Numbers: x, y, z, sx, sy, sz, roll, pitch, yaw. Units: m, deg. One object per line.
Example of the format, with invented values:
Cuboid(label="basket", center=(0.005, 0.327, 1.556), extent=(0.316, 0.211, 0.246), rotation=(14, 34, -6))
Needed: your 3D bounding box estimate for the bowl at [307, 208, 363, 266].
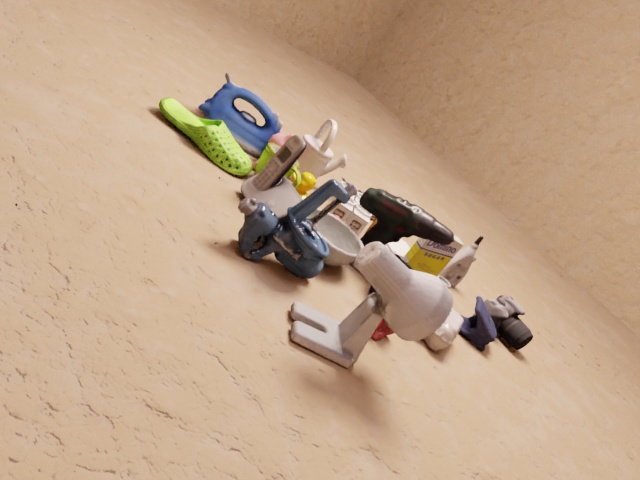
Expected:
Cuboid(label="bowl", center=(0.012, 0.005, 1.265), extent=(0.168, 0.074, 0.167), rotation=(31, 22, -14))

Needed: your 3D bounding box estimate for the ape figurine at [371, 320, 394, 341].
Cuboid(label="ape figurine", center=(0.136, 0.149, 1.140), extent=(0.078, 0.092, 0.076), rotation=(27, 24, -24))

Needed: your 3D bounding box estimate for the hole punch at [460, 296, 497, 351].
Cuboid(label="hole punch", center=(0.405, 0.207, 1.437), extent=(0.101, 0.091, 0.109), rotation=(39, 21, 4))

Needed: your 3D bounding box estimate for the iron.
Cuboid(label="iron", center=(-0.187, -0.324, 1.536), extent=(0.259, 0.141, 0.118), rotation=(32, 22, -13))

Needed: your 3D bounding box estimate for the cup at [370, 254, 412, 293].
Cuboid(label="cup", center=(0.155, 0.087, 1.291), extent=(0.092, 0.095, 0.117), rotation=(31, 22, -14))

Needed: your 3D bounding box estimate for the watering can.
Cuboid(label="watering can", center=(-0.006, -0.245, 1.580), extent=(0.174, 0.194, 0.100), rotation=(15, 30, -44))

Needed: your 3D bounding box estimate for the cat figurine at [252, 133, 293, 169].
Cuboid(label="cat figurine", center=(-0.114, -0.231, 1.490), extent=(0.067, 0.117, 0.128), rotation=(34, 22, -8))

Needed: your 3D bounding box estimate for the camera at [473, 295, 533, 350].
Cuboid(label="camera", center=(0.508, 0.223, 1.550), extent=(0.144, 0.100, 0.136), rotation=(10, 34, -49))

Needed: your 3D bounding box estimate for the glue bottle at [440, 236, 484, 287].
Cuboid(label="glue bottle", center=(0.409, 0.055, 1.639), extent=(0.078, 0.173, 0.037), rotation=(26, 24, -26))

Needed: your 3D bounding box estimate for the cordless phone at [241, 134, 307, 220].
Cuboid(label="cordless phone", center=(-0.078, -0.130, 1.248), extent=(0.094, 0.185, 0.147), rotation=(9, 34, -50))

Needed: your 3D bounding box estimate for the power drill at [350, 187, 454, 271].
Cuboid(label="power drill", center=(0.166, -0.004, 1.337), extent=(0.229, 0.208, 0.076), rotation=(40, 22, 8))

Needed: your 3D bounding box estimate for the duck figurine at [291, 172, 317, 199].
Cuboid(label="duck figurine", center=(-0.041, -0.126, 1.433), extent=(0.104, 0.086, 0.078), rotation=(39, 21, 5))

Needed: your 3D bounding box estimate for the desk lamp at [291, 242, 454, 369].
Cuboid(label="desk lamp", center=(0.089, 0.114, 0.972), extent=(0.204, 0.213, 0.118), rotation=(29, 23, -20))

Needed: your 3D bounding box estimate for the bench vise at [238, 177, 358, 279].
Cuboid(label="bench vise", center=(-0.039, -0.035, 1.070), extent=(0.208, 0.219, 0.121), rotation=(16, 29, -42))

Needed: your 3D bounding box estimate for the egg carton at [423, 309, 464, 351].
Cuboid(label="egg carton", center=(0.263, 0.185, 1.291), extent=(0.107, 0.069, 0.151), rotation=(41, 22, 11))
